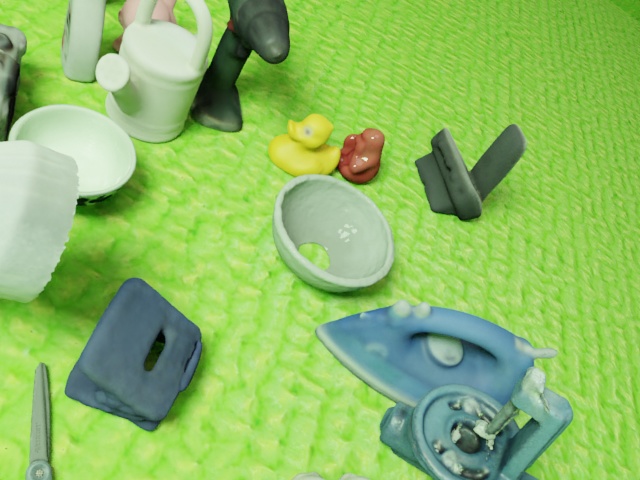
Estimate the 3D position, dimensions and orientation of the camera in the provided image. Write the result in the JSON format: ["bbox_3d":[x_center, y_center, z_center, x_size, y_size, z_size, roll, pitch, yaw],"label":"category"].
[{"bbox_3d":[-0.385,-0.177,0.588,0.137,0.100,0.143,10,52,-27],"label":"camera"}]

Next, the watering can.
[{"bbox_3d":[-0.187,-0.210,0.676,0.101,0.193,0.173,25,47,-14],"label":"watering can"}]

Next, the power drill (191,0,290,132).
[{"bbox_3d":[-0.104,-0.246,0.747,0.076,0.208,0.229,7,53,-28],"label":"power drill"}]

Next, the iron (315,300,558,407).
[{"bbox_3d":[0.137,0.122,0.666,0.259,0.141,0.118,23,47,-16],"label":"iron"}]

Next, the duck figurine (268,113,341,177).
[{"bbox_3d":[-0.011,-0.139,0.810,0.105,0.086,0.077,11,51,-26],"label":"duck figurine"}]

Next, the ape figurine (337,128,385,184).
[{"bbox_3d":[0.063,-0.131,0.848,0.076,0.092,0.078,33,45,-7],"label":"ape figurine"}]

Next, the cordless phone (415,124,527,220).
[{"bbox_3d":[0.245,-0.133,0.901,0.094,0.184,0.147,2,56,-32],"label":"cordless phone"}]

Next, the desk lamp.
[{"bbox_3d":[-0.301,0.001,0.426,0.204,0.213,0.118,7,53,-28],"label":"desk lamp"}]

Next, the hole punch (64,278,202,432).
[{"bbox_3d":[-0.161,0.103,0.524,0.101,0.091,0.109,28,46,-12],"label":"hole punch"}]

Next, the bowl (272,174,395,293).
[{"bbox_3d":[0.007,0.003,0.721,0.168,0.074,0.167,17,49,-21],"label":"bowl"}]

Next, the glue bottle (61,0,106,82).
[{"bbox_3d":[-0.278,-0.276,0.682,0.037,0.173,0.078,-3,58,-34],"label":"glue bottle"}]

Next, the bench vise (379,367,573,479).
[{"bbox_3d":[0.191,0.208,0.579,0.208,0.219,0.121,28,46,-12],"label":"bench vise"}]

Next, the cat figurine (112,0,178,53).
[{"bbox_3d":[-0.226,-0.299,0.772,0.067,0.117,0.128,32,45,-7],"label":"cat figurine"}]

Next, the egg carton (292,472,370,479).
[{"bbox_3d":[0.016,0.288,0.511,0.107,0.069,0.150,12,51,-25],"label":"egg carton"}]
